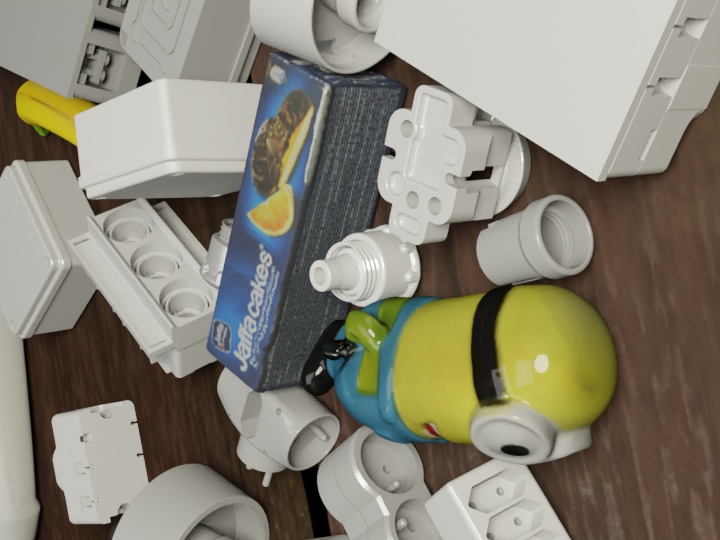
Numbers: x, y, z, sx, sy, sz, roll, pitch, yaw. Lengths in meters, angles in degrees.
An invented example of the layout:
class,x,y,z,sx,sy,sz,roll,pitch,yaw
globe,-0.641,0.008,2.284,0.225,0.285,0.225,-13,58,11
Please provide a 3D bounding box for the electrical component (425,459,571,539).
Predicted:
class,x,y,z,sx,sy,sz,roll,pitch,yaw
electrical component,0.072,0.151,0.570,0.083,0.047,0.075,60,152,17

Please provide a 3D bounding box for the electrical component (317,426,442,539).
class,x,y,z,sx,sy,sz,roll,pitch,yaw
electrical component,0.017,0.166,0.627,0.073,0.052,0.138,-46,63,41

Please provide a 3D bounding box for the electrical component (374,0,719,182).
class,x,y,z,sx,sy,sz,roll,pitch,yaw
electrical component,0.089,-0.116,0.499,0.150,0.062,0.089,40,123,35

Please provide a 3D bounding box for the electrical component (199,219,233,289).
class,x,y,z,sx,sy,sz,roll,pitch,yaw
electrical component,-0.076,-0.017,0.704,0.048,0.048,0.062,29,110,40

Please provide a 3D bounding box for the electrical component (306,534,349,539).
class,x,y,z,sx,sy,sz,roll,pitch,yaw
electrical component,-0.019,0.217,0.671,0.059,0.054,0.095,-23,79,46

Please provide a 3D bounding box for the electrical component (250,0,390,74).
class,x,y,z,sx,sy,sz,roll,pitch,yaw
electrical component,-0.012,-0.156,0.576,0.064,0.099,0.099,34,120,31

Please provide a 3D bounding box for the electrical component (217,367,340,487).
class,x,y,z,sx,sy,sz,roll,pitch,yaw
electrical component,-0.058,0.105,0.703,0.077,0.043,0.079,38,122,36

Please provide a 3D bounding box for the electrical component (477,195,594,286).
class,x,y,z,sx,sy,sz,roll,pitch,yaw
electrical component,0.086,-0.013,0.536,0.046,0.040,0.040,-19,82,52

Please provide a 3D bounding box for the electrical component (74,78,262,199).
class,x,y,z,sx,sy,sz,roll,pitch,yaw
electrical component,-0.106,-0.081,0.677,0.109,0.109,0.056,-9,87,47

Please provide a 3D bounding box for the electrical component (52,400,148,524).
class,x,y,z,sx,sy,sz,roll,pitch,yaw
electrical component,-0.210,0.155,0.867,0.056,0.050,0.089,-15,85,47

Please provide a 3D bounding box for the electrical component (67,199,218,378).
class,x,y,z,sx,sy,sz,roll,pitch,yaw
electrical component,-0.142,0.013,0.761,0.121,0.079,0.063,47,149,31

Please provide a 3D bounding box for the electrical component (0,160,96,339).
class,x,y,z,sx,sy,sz,roll,pitch,yaw
electrical component,-0.264,-0.018,0.892,0.108,0.056,0.108,-49,62,39

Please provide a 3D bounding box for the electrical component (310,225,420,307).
class,x,y,z,sx,sy,sz,roll,pitch,yaw
electrical component,0.000,0.000,0.611,0.048,0.062,0.048,9,103,45

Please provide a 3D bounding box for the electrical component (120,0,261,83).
class,x,y,z,sx,sy,sz,roll,pitch,yaw
electrical component,-0.101,-0.175,0.693,0.078,0.057,0.113,47,127,31

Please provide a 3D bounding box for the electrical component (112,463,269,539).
class,x,y,z,sx,sy,sz,roll,pitch,yaw
electrical component,-0.109,0.193,0.728,0.060,0.108,0.108,18,110,37

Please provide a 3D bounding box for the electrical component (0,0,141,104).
class,x,y,z,sx,sy,sz,roll,pitch,yaw
electrical component,-0.225,-0.195,0.805,0.186,0.060,0.105,27,103,41

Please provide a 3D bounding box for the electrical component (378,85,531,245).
class,x,y,z,sx,sy,sz,roll,pitch,yaw
electrical component,0.050,-0.055,0.553,0.058,0.057,0.078,29,116,40
